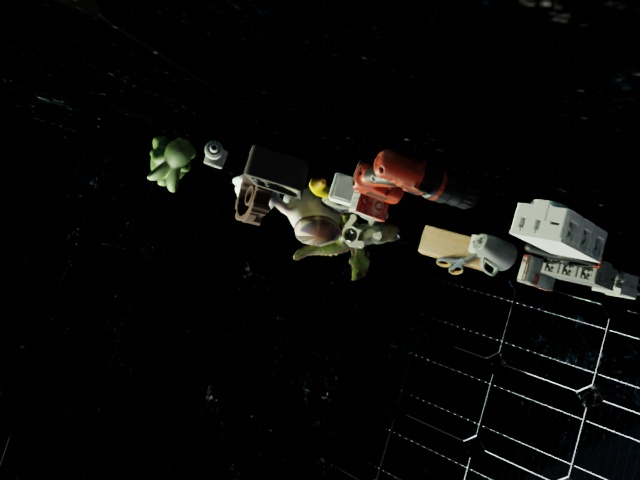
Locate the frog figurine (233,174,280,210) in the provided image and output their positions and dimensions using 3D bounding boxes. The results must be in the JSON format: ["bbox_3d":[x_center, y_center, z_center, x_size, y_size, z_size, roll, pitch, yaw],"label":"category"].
[{"bbox_3d":[-0.208,-0.158,1.683,0.137,0.125,0.157,-17,160,11],"label":"frog figurine"}]

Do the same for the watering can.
[{"bbox_3d":[0.005,-0.079,1.567,0.346,0.102,0.229,13,-143,-33],"label":"watering can"}]

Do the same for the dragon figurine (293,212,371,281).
[{"bbox_3d":[0.097,0.031,1.812,0.241,0.417,0.121,56,149,-11],"label":"dragon figurine"}]
